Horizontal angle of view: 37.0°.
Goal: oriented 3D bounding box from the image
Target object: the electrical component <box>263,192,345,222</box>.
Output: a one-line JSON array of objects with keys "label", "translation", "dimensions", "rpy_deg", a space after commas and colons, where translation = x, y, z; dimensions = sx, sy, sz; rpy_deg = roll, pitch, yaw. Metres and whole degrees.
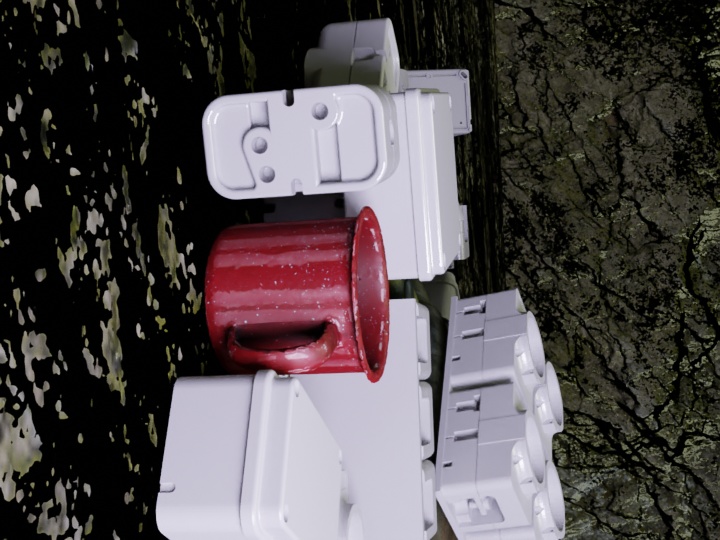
[{"label": "electrical component", "translation": [-0.027, -0.035, 0.678], "dimensions": [0.059, 0.054, 0.095], "rpy_deg": [29, 59, -77]}]

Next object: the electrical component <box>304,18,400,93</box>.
[{"label": "electrical component", "translation": [-0.006, -0.138, 0.794], "dimensions": [0.053, 0.059, 0.095], "rpy_deg": [72, 19, -51]}]

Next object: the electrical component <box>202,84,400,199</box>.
[{"label": "electrical component", "translation": [-0.029, -0.069, 0.574], "dimensions": [0.059, 0.095, 0.053], "rpy_deg": [-42, 128, -76]}]

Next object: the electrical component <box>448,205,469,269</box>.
[{"label": "electrical component", "translation": [0.051, -0.028, 0.969], "dimensions": [0.050, 0.089, 0.055], "rpy_deg": [-22, 109, -78]}]

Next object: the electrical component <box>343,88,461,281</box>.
[{"label": "electrical component", "translation": [0.025, -0.054, 0.654], "dimensions": [0.109, 0.056, 0.108], "rpy_deg": [-40, 126, -76]}]

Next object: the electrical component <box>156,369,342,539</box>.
[{"label": "electrical component", "translation": [-0.049, 0.104, 0.525], "dimensions": [0.113, 0.057, 0.078], "rpy_deg": [68, 22, -58]}]

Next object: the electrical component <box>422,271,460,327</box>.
[{"label": "electrical component", "translation": [0.057, 0.057, 1.008], "dimensions": [0.113, 0.078, 0.057], "rpy_deg": [75, 20, -46]}]

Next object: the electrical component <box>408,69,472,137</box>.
[{"label": "electrical component", "translation": [0.053, -0.159, 1.043], "dimensions": [0.061, 0.096, 0.061], "rpy_deg": [-172, -102, -73]}]

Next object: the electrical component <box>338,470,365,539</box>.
[{"label": "electrical component", "translation": [-0.029, 0.160, 0.610], "dimensions": [0.050, 0.056, 0.089], "rpy_deg": [28, 60, -77]}]

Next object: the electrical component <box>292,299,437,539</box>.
[{"label": "electrical component", "translation": [-0.001, 0.096, 0.681], "dimensions": [0.062, 0.089, 0.150], "rpy_deg": [26, 62, -77]}]

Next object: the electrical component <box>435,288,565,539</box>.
[{"label": "electrical component", "translation": [0.106, 0.114, 0.781], "dimensions": [0.186, 0.060, 0.105], "rpy_deg": [-79, 151, -48]}]

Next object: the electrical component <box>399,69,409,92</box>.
[{"label": "electrical component", "translation": [0.021, -0.142, 0.963], "dimensions": [0.079, 0.044, 0.077], "rpy_deg": [-1, 88, -79]}]
